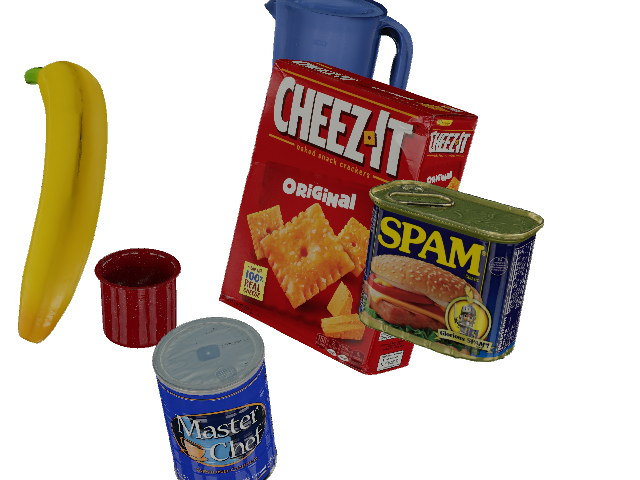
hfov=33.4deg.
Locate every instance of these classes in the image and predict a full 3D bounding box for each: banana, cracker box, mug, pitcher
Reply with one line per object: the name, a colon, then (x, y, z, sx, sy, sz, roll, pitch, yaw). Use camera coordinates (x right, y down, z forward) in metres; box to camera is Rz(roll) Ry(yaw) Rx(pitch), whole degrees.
banana: (-0.154, -0.038, 0.643, 0.037, 0.198, 0.070, 14, -35, -31)
cracker box: (0.016, -0.021, 0.859, 0.164, 0.214, 0.071, 25, 19, 34)
mug: (-0.209, 0.061, 1.185, 0.093, 0.081, 0.117, -22, 36, -40)
pitcher: (0.009, -0.174, 1.297, 0.144, 0.243, 0.149, -5, 28, -25)

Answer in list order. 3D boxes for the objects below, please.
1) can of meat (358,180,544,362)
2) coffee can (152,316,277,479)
can of meat: (0.075, 0.018, 0.641, 0.102, 0.084, 0.057, 18, 23, 30)
coffee can: (-0.098, 0.158, 1.009, 0.103, 0.140, 0.103, -3, 35, 2)
